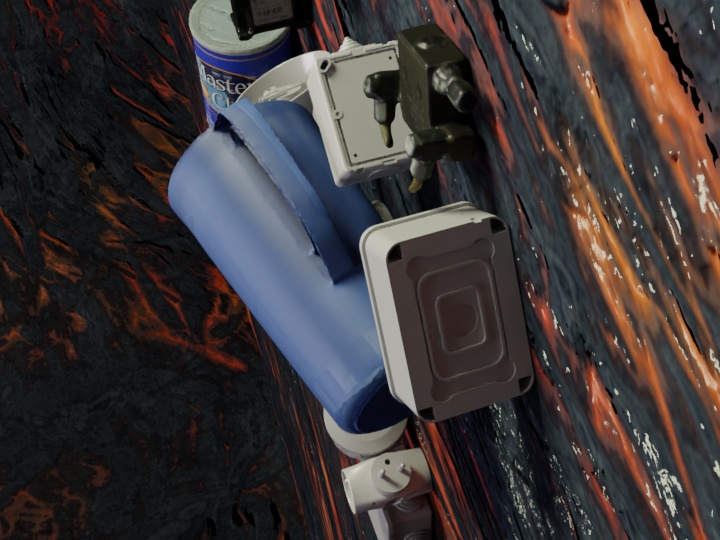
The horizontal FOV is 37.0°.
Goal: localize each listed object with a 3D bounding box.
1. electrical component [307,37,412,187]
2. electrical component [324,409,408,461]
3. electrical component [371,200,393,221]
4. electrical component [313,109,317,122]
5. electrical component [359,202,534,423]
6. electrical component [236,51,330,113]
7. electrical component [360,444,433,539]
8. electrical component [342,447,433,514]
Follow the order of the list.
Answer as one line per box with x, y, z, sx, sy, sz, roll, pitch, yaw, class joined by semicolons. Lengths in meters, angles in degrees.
0.003;-0.111;0.739;0.061;0.062;0.096;141;114;-79;electrical component
0.006;0.143;1.038;0.051;0.080;0.080;84;168;-64;electrical component
0.000;0.000;0.916;0.108;0.060;0.108;165;90;-80;electrical component
-0.020;-0.133;0.888;0.040;0.040;0.078;88;163;-52;electrical component
0.050;0.023;0.635;0.057;0.078;0.113;-144;40;-70;electrical component
-0.064;-0.148;0.959;0.099;0.099;0.064;-127;18;-64;electrical component
0.037;0.236;1.086;0.099;0.048;0.099;87;165;-48;electrical component
0.027;0.192;1.000;0.079;0.077;0.043;102;152;-67;electrical component
